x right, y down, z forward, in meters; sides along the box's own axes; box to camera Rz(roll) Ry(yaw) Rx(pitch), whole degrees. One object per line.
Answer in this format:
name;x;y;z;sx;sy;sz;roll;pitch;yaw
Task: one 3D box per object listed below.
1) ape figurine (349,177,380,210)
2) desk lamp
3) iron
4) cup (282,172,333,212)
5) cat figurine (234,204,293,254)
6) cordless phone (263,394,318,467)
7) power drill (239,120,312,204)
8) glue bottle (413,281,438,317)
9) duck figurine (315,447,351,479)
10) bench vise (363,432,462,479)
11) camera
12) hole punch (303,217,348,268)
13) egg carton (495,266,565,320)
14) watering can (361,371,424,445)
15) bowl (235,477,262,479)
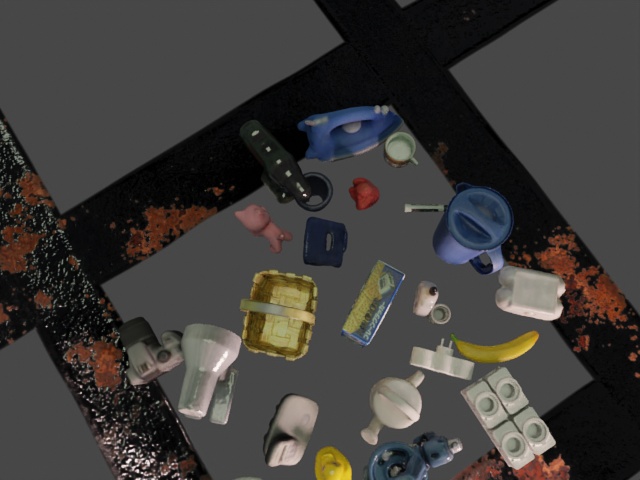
ape figurine;0.102;-0.111;1.334;0.076;0.092;0.078;12;78;4
desk lamp;-0.232;0.283;1.192;0.118;0.213;0.203;10;78;3
iron;0.079;-0.276;1.345;0.258;0.141;0.118;-15;78;-2
cup;-0.028;-0.103;1.333;0.117;0.095;0.092;4;78;2
cat figurine;-0.129;-0.034;1.309;0.127;0.118;0.067;36;81;8
cordless phone;-0.065;0.395;1.180;0.094;0.185;0.148;17;79;5
power drill;-0.091;-0.157;1.288;0.075;0.208;0.229;-38;80;-7
glue bottle;0.234;0.121;1.240;0.037;0.173;0.078;13;78;4
duck figurine;0.028;0.493;1.208;0.077;0.086;0.104;-21;78;-3
bench vise;0.183;0.444;1.147;0.207;0.220;0.121;-41;80;-7
camera;-0.376;0.232;1.263;0.143;0.101;0.137;-30;79;-5
hole punch;0.012;0.005;1.311;0.101;0.091;0.109;5;78;2
egg carton;0.472;0.120;1.289;0.150;0.069;0.107;10;78;3
watering can;0.155;0.344;1.182;0.101;0.194;0.173;20;79;6
bowl;-0.147;0.578;1.198;0.167;0.075;0.167;0;78;1
